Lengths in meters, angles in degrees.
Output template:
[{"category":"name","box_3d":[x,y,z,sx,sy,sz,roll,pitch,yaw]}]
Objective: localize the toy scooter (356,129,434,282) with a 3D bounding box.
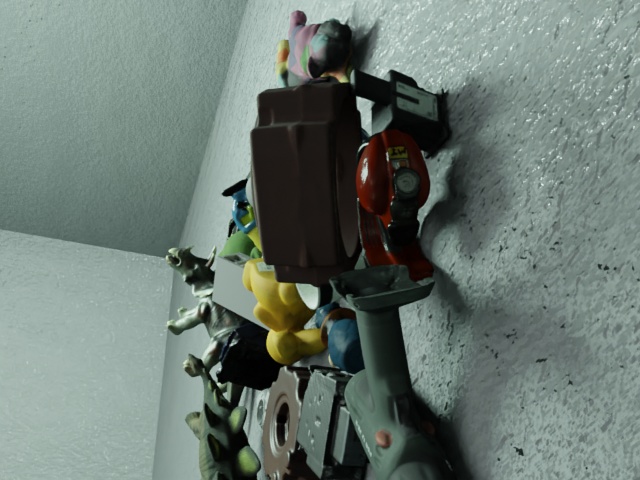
[{"category":"toy scooter","box_3d":[0.079,-0.014,0.555,0.135,0.075,0.183,-101,8,-56]}]

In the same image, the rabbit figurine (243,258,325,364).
[{"category":"rabbit figurine","box_3d":[-0.043,0.123,0.841,0.163,0.122,0.173,-136,45,-57]}]

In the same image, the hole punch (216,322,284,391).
[{"category":"hole punch","box_3d":[-0.118,0.201,0.968,0.092,0.116,0.142,-87,20,-46]}]

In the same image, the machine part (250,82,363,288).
[{"category":"machine part","box_3d":[-0.006,-0.065,0.581,0.201,0.087,0.201,-54,-37,-68]}]

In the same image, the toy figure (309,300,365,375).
[{"category":"toy figure","box_3d":[0.028,0.119,0.676,0.154,0.064,0.057,-138,27,-73]}]

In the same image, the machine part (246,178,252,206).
[{"category":"machine part","box_3d":[-0.052,-0.098,0.796,0.243,0.079,0.079,145,133,-60]}]

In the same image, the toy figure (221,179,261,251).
[{"category":"toy figure","box_3d":[-0.093,-0.028,0.941,0.089,0.180,0.082,-31,5,43]}]

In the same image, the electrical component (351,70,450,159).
[{"category":"electrical component","box_3d":[0.081,-0.142,0.588,0.047,0.119,0.075,132,142,-55]}]

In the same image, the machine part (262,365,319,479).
[{"category":"machine part","box_3d":[-0.037,0.268,0.779,0.179,0.056,0.179,-167,90,-72]}]

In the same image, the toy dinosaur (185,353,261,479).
[{"category":"toy dinosaur","box_3d":[-0.149,0.397,0.876,0.198,0.105,0.471,113,139,-56]}]

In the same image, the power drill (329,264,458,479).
[{"category":"power drill","box_3d":[0.071,0.131,0.463,0.232,0.086,0.207,-140,35,-75]}]

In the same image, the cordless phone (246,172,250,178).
[{"category":"cordless phone","box_3d":[-0.045,-0.138,0.981,0.184,0.088,0.146,-22,32,50]}]

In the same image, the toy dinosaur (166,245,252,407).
[{"category":"toy dinosaur","box_3d":[-0.205,0.198,1.156,0.405,0.192,0.131,59,-169,13]}]

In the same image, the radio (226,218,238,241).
[{"category":"radio","box_3d":[-0.195,0.054,1.316,0.131,0.073,0.229,162,118,-68]}]

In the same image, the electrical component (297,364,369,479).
[{"category":"electrical component","box_3d":[0.021,0.217,0.642,0.134,0.058,0.115,170,109,-70]}]

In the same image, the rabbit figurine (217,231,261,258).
[{"category":"rabbit figurine","box_3d":[-0.114,0.063,1.080,0.159,0.121,0.170,-49,53,43]}]

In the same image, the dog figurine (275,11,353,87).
[{"category":"dog figurine","box_3d":[-0.006,-0.308,0.952,0.219,0.108,0.191,-105,33,-47]}]
